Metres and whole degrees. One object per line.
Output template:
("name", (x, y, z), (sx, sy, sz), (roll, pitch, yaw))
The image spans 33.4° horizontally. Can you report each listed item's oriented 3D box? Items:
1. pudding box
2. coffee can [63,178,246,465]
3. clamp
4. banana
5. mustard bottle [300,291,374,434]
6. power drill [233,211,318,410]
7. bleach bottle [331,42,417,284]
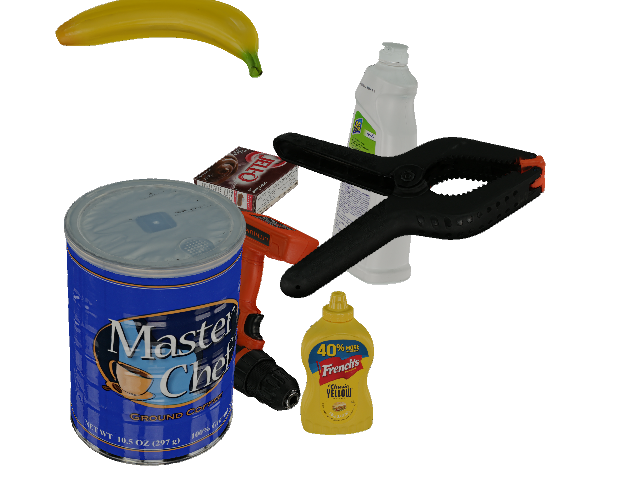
("pudding box", (-0.091, -0.074, 1.334), (0.090, 0.039, 0.113), (15, 34, 23))
("coffee can", (-0.100, 0.048, 0.641), (0.103, 0.140, 0.103), (5, 31, -3))
("clamp", (0.062, -0.027, 0.792), (0.210, 0.164, 0.036), (-3, -42, 8))
("banana", (-0.135, -0.188, 0.940), (0.198, 0.037, 0.069), (10, 47, 16))
("mustard bottle", (0.022, 0.160, 1.409), (0.096, 0.192, 0.058), (-1, 17, -5))
("power drill", (-0.068, 0.074, 1.171), (0.185, 0.188, 0.057), (27, 10, 39))
("bleach bottle", (0.068, -0.086, 1.158), (0.067, 0.251, 0.103), (-5, 24, -31))
